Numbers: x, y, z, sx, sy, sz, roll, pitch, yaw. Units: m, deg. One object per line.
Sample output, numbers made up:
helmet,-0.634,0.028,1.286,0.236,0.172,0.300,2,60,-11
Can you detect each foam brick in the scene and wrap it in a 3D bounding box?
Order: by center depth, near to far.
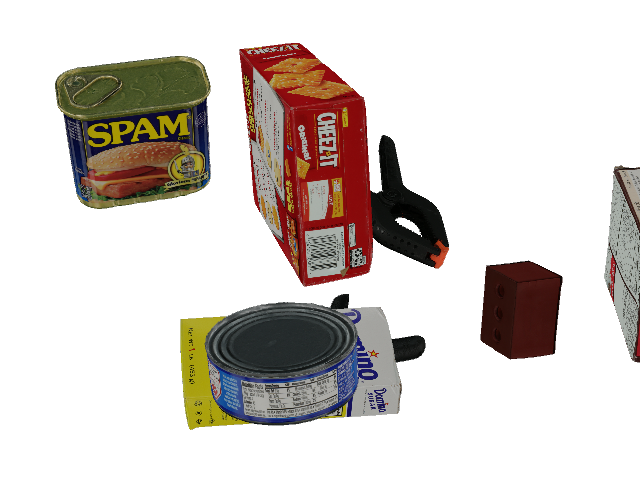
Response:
foam brick,0.185,0.064,0.988,0.051,0.078,0.053,-7,19,-25

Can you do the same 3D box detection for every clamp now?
clamp,0.010,0.113,1.105,0.171,0.039,0.120,-22,35,-32
clamp,0.069,-0.043,1.267,0.164,0.036,0.210,-16,51,-29

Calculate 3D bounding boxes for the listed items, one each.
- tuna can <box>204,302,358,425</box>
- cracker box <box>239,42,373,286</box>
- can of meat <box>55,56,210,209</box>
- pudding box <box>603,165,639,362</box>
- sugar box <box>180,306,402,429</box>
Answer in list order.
tuna can,-0.021,0.068,0.602,0.086,0.034,0.086,-3,23,1
cracker box,-0.015,-0.078,0.981,0.072,0.164,0.214,-9,25,-12
can of meat,-0.127,-0.074,0.741,0.102,0.084,0.057,-9,44,-12
pudding box,0.215,0.013,0.697,0.039,0.090,0.113,-1,28,4
sugar box,-0.027,0.104,0.890,0.176,0.048,0.093,-6,42,-5
